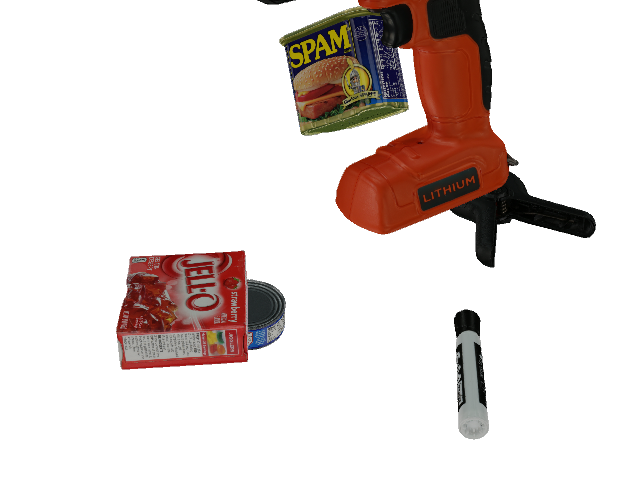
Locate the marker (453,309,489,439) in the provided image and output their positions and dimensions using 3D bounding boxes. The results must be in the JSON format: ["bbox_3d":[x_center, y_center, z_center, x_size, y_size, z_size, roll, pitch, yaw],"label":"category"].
[{"bbox_3d":[0.100,0.085,0.714,0.020,0.020,0.121,0,32,6],"label":"marker"}]

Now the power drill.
[{"bbox_3d":[0.042,-0.100,0.580,0.184,0.188,0.057,-21,36,-24],"label":"power drill"}]

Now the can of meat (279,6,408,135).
[{"bbox_3d":[0.020,-0.138,0.886,0.102,0.084,0.057,-12,-3,43],"label":"can of meat"}]

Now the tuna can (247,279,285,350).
[{"bbox_3d":[-0.082,0.083,1.189,0.086,0.034,0.086,1,36,-1],"label":"tuna can"}]

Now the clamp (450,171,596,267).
[{"bbox_3d":[0.184,-0.034,1.037,0.120,0.039,0.171,-7,34,-12],"label":"clamp"}]

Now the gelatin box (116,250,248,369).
[{"bbox_3d":[-0.080,0.039,0.637,0.073,0.030,0.089,-3,29,-2],"label":"gelatin box"}]
